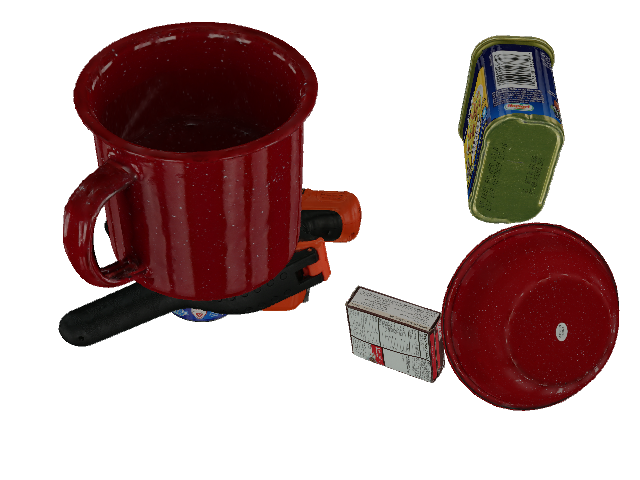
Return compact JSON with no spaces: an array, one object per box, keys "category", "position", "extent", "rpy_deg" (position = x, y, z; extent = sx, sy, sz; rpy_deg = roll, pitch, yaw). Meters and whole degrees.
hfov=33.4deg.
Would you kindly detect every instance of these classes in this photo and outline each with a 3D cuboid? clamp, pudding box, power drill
[{"category":"clamp","position":[-0.083,0.025,0.683],"extent":[0.172,0.039,0.120],"rpy_deg":[-1,43,20]},{"category":"pudding box","position":[0.088,0.110,1.247],"extent":[0.114,0.090,0.039],"rpy_deg":[16,46,25]},{"category":"power drill","position":[-0.065,-0.002,0.902],"extent":[0.184,0.057,0.187],"rpy_deg":[0,20,9]}]

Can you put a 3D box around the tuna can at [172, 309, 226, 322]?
[{"category":"tuna can","position":[-0.131,0.051,1.177],"extent":[0.086,0.034,0.086],"rpy_deg":[2,36,-2]}]

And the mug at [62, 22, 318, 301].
[{"category":"mug","position":[-0.055,-0.023,0.427],"extent":[0.093,0.081,0.117],"rpy_deg":[26,48,24]}]

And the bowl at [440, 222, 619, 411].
[{"category":"bowl","position":[0.183,0.068,0.871],"extent":[0.162,0.162,0.055],"rpy_deg":[0,8,-14]}]

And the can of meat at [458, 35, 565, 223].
[{"category":"can of meat","position":[0.129,-0.074,0.729],"extent":[0.057,0.084,0.102],"rpy_deg":[3,-42,0]}]
